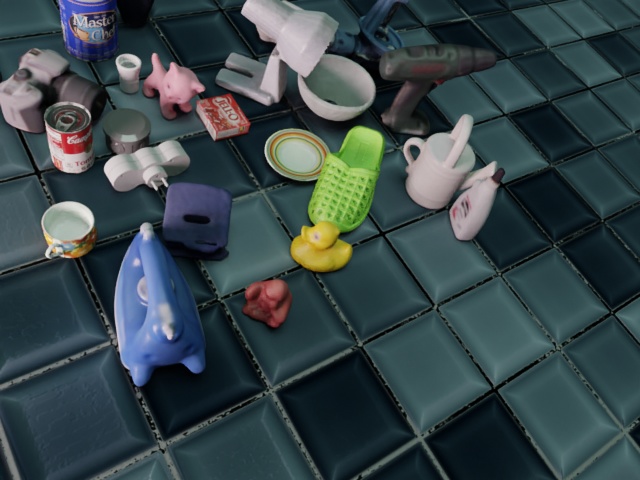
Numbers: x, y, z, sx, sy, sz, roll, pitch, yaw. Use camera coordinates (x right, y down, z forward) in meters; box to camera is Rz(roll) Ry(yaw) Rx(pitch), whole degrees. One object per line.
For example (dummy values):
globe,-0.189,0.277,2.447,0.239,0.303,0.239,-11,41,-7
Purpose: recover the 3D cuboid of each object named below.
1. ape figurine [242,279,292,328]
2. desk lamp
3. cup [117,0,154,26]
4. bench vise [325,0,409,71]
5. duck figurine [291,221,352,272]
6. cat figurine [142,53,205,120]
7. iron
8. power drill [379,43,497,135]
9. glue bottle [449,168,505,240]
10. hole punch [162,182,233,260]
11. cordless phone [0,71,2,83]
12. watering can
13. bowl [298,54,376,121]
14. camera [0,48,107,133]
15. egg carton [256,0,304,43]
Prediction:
ape figurine,-0.073,0.089,0.875,0.076,0.092,0.077,-17,63,-26
desk lamp,-0.085,-0.370,1.112,0.203,0.213,0.118,20,53,-3
cup,-0.381,-0.503,1.184,0.092,0.095,0.118,15,53,-7
bench vise,0.112,-0.443,1.221,0.208,0.219,0.121,-27,68,-31
duck figurine,0.009,0.003,0.964,0.105,0.086,0.077,12,54,-10
cat figurine,-0.271,-0.292,1.059,0.067,0.117,0.127,-34,71,-33
iron,-0.234,0.063,0.810,0.119,0.141,0.258,-9,60,-23
power drill,0.219,-0.314,1.173,0.230,0.208,0.075,1,56,-17
glue bottle,0.293,-0.075,1.054,0.037,0.173,0.078,0,56,-17
hole punch,-0.194,-0.029,0.919,0.109,0.091,0.101,6,55,-14
cordless phone,-0.594,-0.320,0.933,0.147,0.185,0.094,41,55,13
watering can,0.248,-0.153,1.080,0.173,0.194,0.101,6,55,-13
bowl,0.028,-0.303,1.189,0.168,0.074,0.167,9,54,-12
camera,-0.452,-0.256,0.987,0.137,0.100,0.143,23,53,-1
egg carton,-0.063,-0.469,1.277,0.150,0.069,0.107,26,53,1
